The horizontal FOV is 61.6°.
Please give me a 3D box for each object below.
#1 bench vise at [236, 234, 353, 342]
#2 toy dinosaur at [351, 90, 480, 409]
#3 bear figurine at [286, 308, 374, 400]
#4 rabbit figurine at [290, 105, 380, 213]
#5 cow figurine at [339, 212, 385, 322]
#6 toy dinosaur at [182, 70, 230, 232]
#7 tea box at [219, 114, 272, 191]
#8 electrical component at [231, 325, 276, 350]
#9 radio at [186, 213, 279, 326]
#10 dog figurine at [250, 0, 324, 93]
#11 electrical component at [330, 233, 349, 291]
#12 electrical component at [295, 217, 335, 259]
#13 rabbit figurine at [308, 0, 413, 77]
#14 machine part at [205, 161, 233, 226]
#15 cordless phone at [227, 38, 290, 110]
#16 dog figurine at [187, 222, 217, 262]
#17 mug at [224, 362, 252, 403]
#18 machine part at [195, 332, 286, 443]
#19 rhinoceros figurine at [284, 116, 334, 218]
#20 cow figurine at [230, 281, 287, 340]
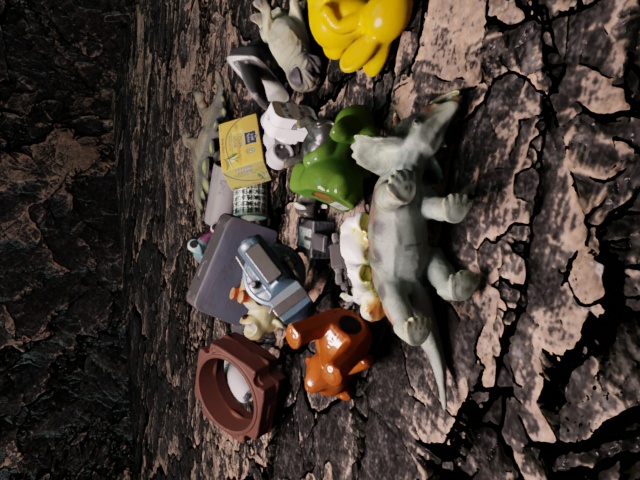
[{"bbox_3d":[-0.060,0.092,1.007,0.224,0.129,0.240,40,174,8],"label":"bench vise"},{"bbox_3d":[0.117,0.006,0.727,0.192,0.131,0.404,-130,39,-73],"label":"toy dinosaur"},{"bbox_3d":[0.007,0.199,0.866,0.120,0.132,0.195,43,135,21],"label":"bear figurine"},{"bbox_3d":[0.035,-0.146,0.859,0.159,0.121,0.170,150,140,-80],"label":"rabbit figurine"},{"bbox_3d":[0.065,0.043,0.853,0.098,0.068,0.167,-6,84,60],"label":"cow figurine"},{"bbox_3d":[-0.314,-0.245,1.515,0.199,0.105,0.470,56,140,41],"label":"toy dinosaur"},{"bbox_3d":[-0.171,-0.201,1.219,0.068,0.098,0.170,69,-175,-49],"label":"tea box"},{"bbox_3d":[-0.161,0.210,1.262,0.114,0.058,0.134,-59,41,38],"label":"electrical component"},{"bbox_3d":[-0.196,0.062,1.194,0.073,0.131,0.229,14,81,59],"label":"radio"},{"bbox_3d":[-0.057,-0.377,1.080,0.172,0.121,0.190,-47,-59,-82],"label":"dog figurine"},{"bbox_3d":[0.035,0.036,0.923,0.063,0.021,0.094,52,-150,-64],"label":"electrical component"},{"bbox_3d":[-0.002,-0.003,0.996,0.119,0.048,0.074,10,98,60],"label":"electrical component"},{"bbox_3d":[0.064,-0.341,0.836,0.173,0.122,0.162,14,104,41],"label":"rabbit figurine"},{"bbox_3d":[-0.258,-0.121,1.431,0.079,0.079,0.243,45,126,52],"label":"machine part"},{"bbox_3d":[-0.113,-0.313,1.110,0.089,0.146,0.184,-31,50,14],"label":"cordless phone"},{"bbox_3d":[-0.265,0.045,1.407,0.191,0.108,0.219,44,164,4],"label":"dog figurine"},{"bbox_3d":[-0.189,0.329,1.293,0.107,0.081,0.109,40,119,38],"label":"mug"},{"bbox_3d":[-0.180,0.323,1.181,0.202,0.087,0.200,25,116,31],"label":"machine part"},{"bbox_3d":[-0.008,-0.137,1.000,0.112,0.073,0.190,35,117,44],"label":"rhinoceros figurine"},{"bbox_3d":[-0.122,0.119,1.155,0.086,0.127,0.195,6,80,60],"label":"cow figurine"}]
